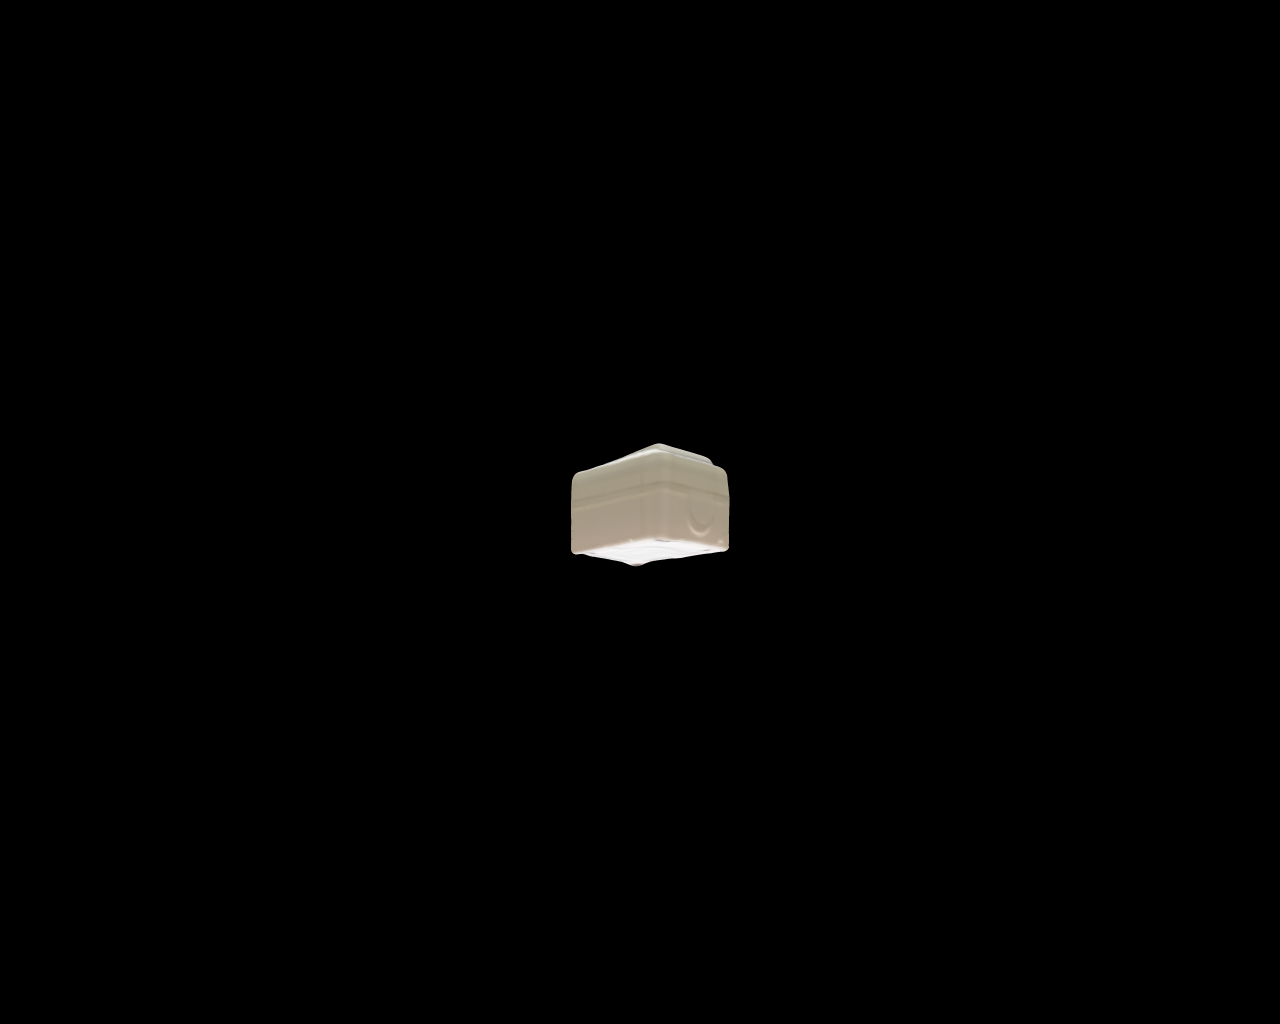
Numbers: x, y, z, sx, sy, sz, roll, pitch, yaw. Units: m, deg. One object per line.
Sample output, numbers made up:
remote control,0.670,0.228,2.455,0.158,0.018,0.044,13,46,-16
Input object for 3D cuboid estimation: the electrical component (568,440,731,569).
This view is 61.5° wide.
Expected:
electrical component,0.001,-0.003,0.650,0.096,0.061,0.062,-11,-16,42
